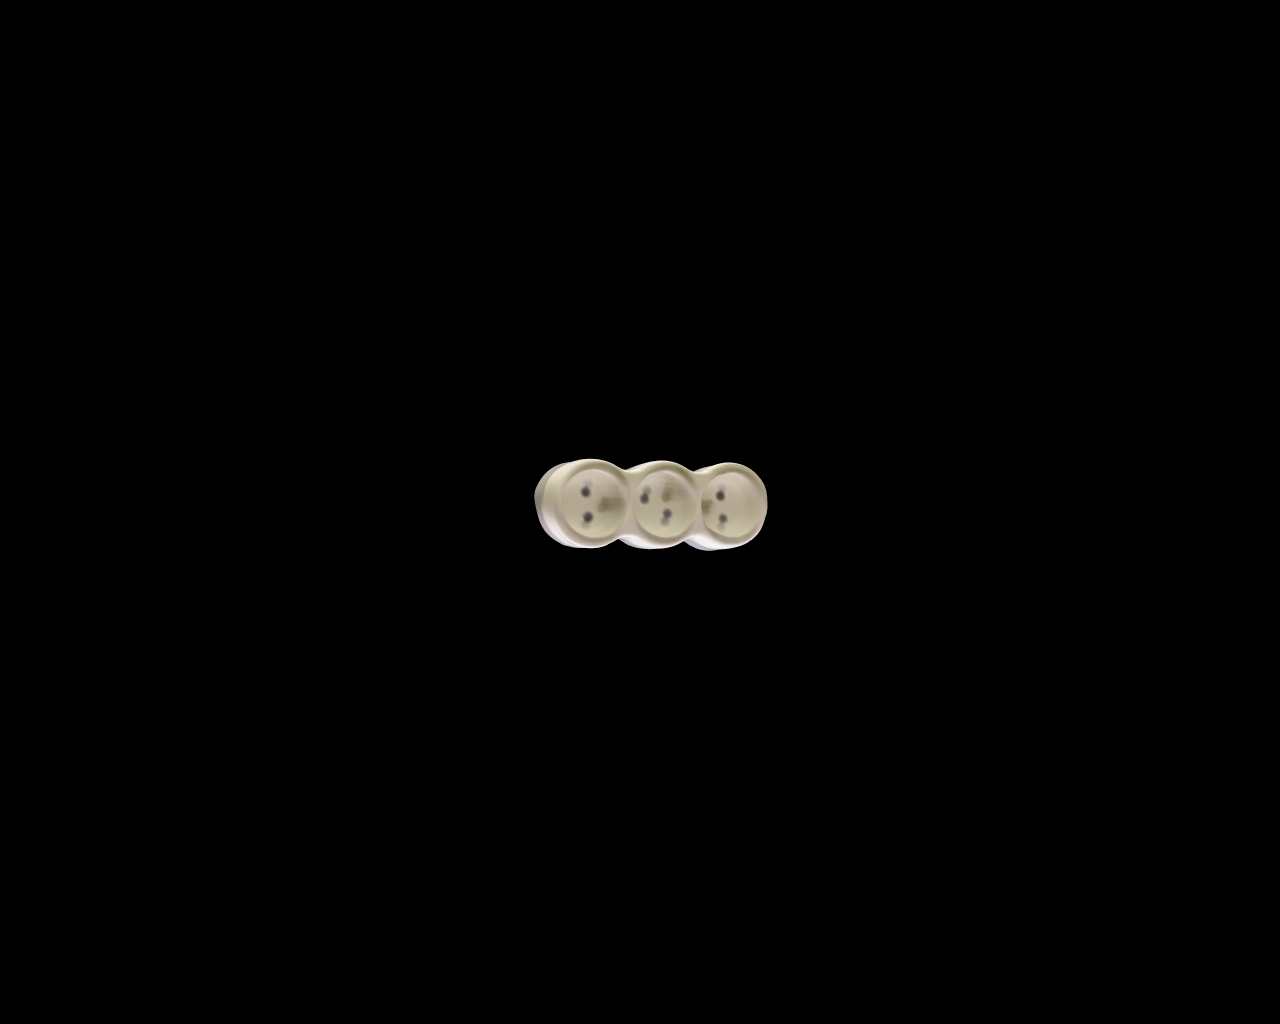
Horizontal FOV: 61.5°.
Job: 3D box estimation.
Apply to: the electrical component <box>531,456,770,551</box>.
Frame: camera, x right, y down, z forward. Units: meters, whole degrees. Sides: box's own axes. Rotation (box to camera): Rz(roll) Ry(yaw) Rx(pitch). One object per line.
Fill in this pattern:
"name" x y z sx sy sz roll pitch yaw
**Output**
"electrical component" 0.001 -0.003 0.650 0.138 0.052 0.073 1 -3 -23
